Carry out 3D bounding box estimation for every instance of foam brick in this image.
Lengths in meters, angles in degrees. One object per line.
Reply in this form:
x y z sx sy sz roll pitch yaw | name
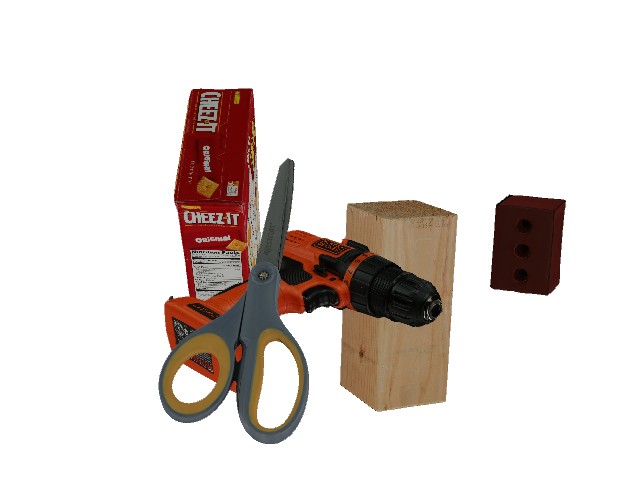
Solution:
0.181 0.003 0.930 0.053 0.078 0.051 7 16 22 | foam brick

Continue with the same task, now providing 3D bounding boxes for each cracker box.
-0.100 -0.021 1.083 0.072 0.164 0.214 0 -42 0 | cracker box

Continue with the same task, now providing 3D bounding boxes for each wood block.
0.082 0.066 1.148 0.090 0.206 0.091 -4 14 -26 | wood block

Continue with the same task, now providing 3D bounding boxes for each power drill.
-0.019 0.057 0.881 0.187 0.057 0.185 -24 29 -37 | power drill

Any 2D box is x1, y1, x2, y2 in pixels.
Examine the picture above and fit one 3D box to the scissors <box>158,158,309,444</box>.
-0.053 0.033 0.651 0.096 0.202 0.016 -9 -36 0 | scissors
